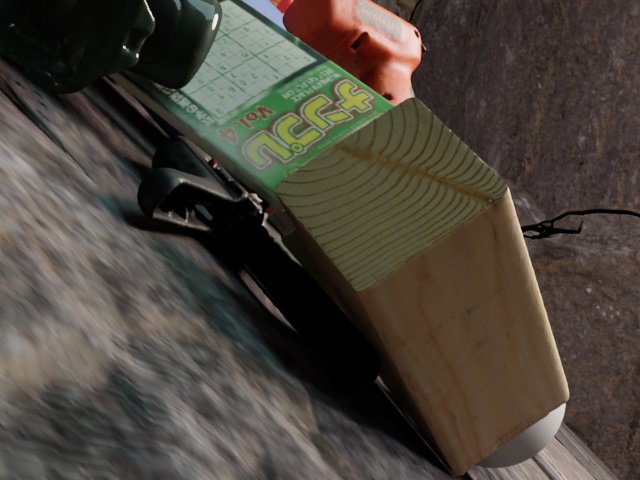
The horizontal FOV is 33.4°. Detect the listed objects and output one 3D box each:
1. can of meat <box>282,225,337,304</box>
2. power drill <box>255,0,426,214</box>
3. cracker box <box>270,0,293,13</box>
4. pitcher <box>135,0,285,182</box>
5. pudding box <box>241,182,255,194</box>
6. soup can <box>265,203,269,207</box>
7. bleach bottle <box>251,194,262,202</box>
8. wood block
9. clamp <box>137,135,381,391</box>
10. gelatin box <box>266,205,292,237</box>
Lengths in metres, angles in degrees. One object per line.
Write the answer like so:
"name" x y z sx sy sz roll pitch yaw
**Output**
"can of meat" 0.024 0.035 0.748 0.083 0.057 0.102 38 8 -44
"power drill" 0.021 -0.079 0.714 0.184 0.057 0.187 21 52 -40
"cracker box" -0.075 -0.237 0.925 0.213 0.072 0.164 74 -9 -46
"pitcher" -0.107 -0.159 0.779 0.242 0.144 0.149 46 -33 -13
"pudding box" -0.009 -0.048 0.891 0.113 0.039 0.090 9 2 -30
"soup can" -0.022 -0.050 1.052 0.102 0.068 0.068 46 5 16
"bleach bottle" -0.108 -0.142 1.032 0.251 0.102 0.068 40 -27 31
"wood block" 0.065 0.034 0.595 0.091 0.090 0.206 52 -6 41
"clamp" -0.056 -0.015 0.593 0.164 0.036 0.210 44 4 -35
"gelatin box" -0.006 0.001 0.968 0.089 0.030 0.073 45 6 11
